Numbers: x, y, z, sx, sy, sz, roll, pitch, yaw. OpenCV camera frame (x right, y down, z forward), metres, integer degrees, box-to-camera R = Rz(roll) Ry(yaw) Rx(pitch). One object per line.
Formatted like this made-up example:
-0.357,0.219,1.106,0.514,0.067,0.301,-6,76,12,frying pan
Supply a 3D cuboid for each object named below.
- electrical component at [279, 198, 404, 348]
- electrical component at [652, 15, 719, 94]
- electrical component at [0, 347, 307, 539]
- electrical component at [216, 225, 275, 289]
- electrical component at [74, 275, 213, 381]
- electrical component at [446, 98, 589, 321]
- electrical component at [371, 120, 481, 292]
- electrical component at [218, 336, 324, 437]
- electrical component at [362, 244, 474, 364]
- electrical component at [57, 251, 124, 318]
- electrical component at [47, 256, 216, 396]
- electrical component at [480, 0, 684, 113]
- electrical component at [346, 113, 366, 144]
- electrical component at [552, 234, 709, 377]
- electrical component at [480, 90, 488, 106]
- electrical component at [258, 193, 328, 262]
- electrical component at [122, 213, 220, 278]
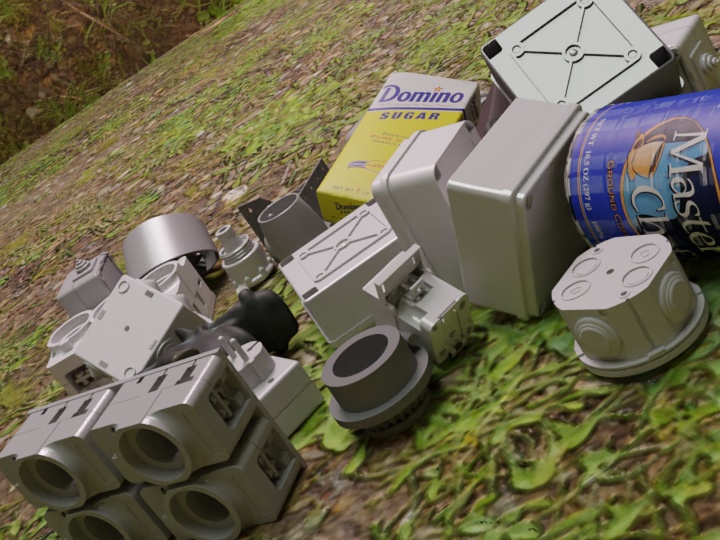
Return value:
0.000,0.000,0.868,0.109,0.056,0.108,-35,22,-3,electrical component
0.244,-0.159,0.856,0.096,0.061,0.061,-9,33,45,electrical component
-0.146,0.133,0.729,0.186,0.105,0.060,-19,26,31,electrical component
-0.117,-0.015,1.047,0.048,0.062,0.048,-28,23,13,electrical component
-0.190,0.060,0.941,0.100,0.048,0.099,22,76,36,electrical component
0.112,-0.042,0.725,0.056,0.108,0.108,15,48,31,electrical component
0.067,-0.043,0.791,0.057,0.113,0.078,-11,32,38,electrical component
-0.077,0.078,0.785,0.047,0.076,0.066,-44,25,-25,electrical component
0.042,0.027,0.736,0.064,0.081,0.042,30,63,34,electrical component
-0.272,0.031,1.118,0.061,0.096,0.061,-30,22,10,electrical component
-0.223,0.056,1.046,0.150,0.061,0.089,-29,23,10,electrical component
0.165,-0.149,0.805,0.109,0.056,0.108,-35,62,7,electrical component
0.036,-0.137,1.102,0.095,0.053,0.059,-11,31,42,electrical component
0.156,0.020,0.625,0.080,0.051,0.080,-28,23,13,electrical component
0.122,-0.157,1.053,0.035,0.035,0.061,-37,25,-9,electrical component
-0.062,-0.027,0.980,0.043,0.077,0.079,-43,24,-21,electrical component
-0.197,-0.012,1.120,0.099,0.099,0.064,-29,62,10,electrical component
